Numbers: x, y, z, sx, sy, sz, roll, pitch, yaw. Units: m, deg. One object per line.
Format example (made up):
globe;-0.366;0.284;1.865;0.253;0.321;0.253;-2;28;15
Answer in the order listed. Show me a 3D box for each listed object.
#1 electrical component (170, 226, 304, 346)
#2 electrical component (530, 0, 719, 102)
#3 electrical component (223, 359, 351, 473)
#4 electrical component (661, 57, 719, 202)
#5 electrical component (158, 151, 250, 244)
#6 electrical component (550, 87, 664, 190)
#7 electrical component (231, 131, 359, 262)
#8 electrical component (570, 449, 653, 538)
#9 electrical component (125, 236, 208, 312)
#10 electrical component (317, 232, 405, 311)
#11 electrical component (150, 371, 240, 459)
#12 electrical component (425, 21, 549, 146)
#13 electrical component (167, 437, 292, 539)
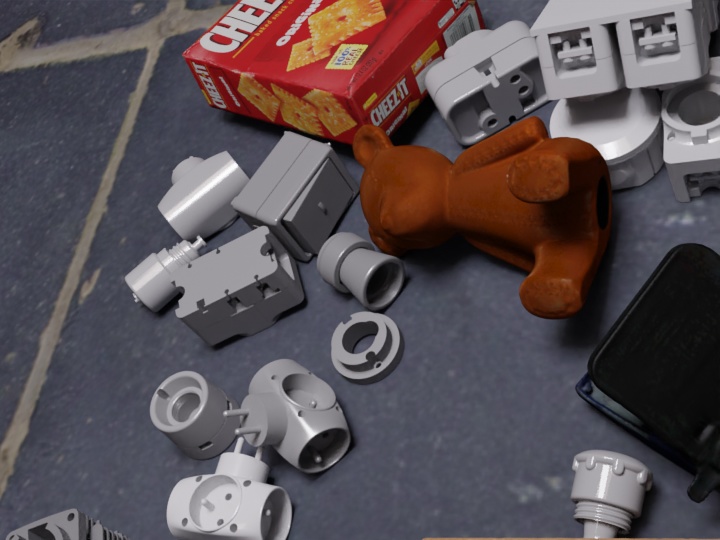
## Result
electrical component;-0.096;0.015;0.854;0.089;0.055;0.050;-26;50;10
electrical component;0.201;-0.184;0.787;0.105;0.060;0.186;-5;27;25
electrical component;-0.058;0.104;0.763;0.077;0.079;0.044;48;127;41
electrical component;0.243;-0.102;0.757;0.050;0.055;0.089;-5;57;25
electrical component;-0.141;-0.073;0.946;0.077;0.044;0.079;-39;49;-2
electrical component;0.184;-0.100;0.789;0.080;0.051;0.080;-14;53;19
electrical component;-0.045;-0.064;0.878;0.061;0.061;0.096;24;72;37
electrical component;0.148;0.142;0.648;0.048;0.048;0.062;5;68;30
electrical component;-0.162;0.001;0.909;0.078;0.040;0.040;-41;49;-3
electrical component;0.000;0.000;0.822;0.055;0.045;0.045;31;76;39
electrical component;-0.125;0.108;0.812;0.055;0.047;0.055;-14;53;19
electrical component;0.104;-0.153;0.866;0.095;0.053;0.059;-30;50;7
electrical component;-0.087;0.155;0.762;0.077;0.044;0.079;0;57;26
